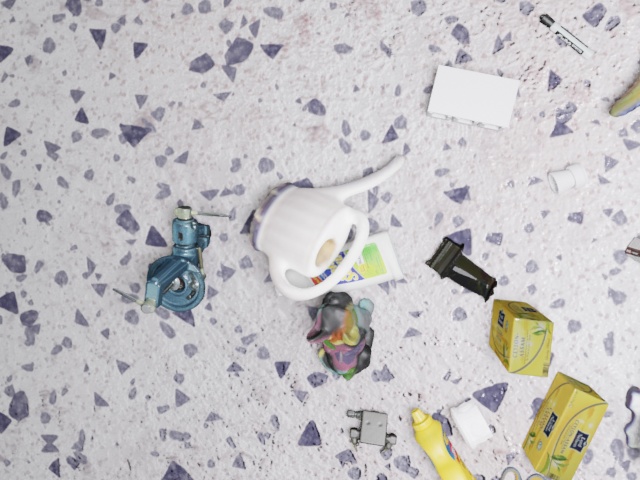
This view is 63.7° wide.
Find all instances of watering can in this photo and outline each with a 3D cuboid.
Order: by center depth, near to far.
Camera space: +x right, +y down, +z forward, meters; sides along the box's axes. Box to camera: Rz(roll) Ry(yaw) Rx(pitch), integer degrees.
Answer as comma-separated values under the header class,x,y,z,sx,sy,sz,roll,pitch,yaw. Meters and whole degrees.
class,x,y,z,sx,sy,sz,roll,pitch,yaw
watering can,0.003,-0.050,0.993,0.226,0.102,0.352,24,71,27

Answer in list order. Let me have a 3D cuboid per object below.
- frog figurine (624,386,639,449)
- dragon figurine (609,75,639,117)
class,x,y,z,sx,sy,sz,roll,pitch,yaw
frog figurine,0.612,0.345,0.900,0.123,0.160,0.137,22,96,5
dragon figurine,0.654,-0.411,0.922,0.409,0.121,0.246,-28,71,6
